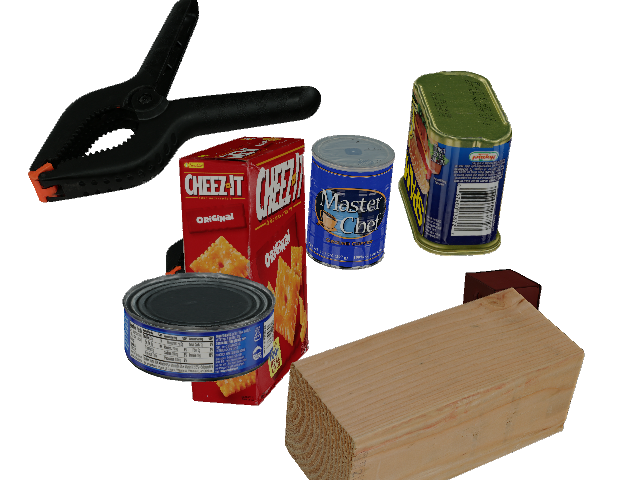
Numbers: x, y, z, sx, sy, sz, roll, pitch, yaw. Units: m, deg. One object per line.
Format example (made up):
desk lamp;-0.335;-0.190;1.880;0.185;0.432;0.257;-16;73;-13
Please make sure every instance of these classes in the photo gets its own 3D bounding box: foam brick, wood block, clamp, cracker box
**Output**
foam brick;0.165;0.071;0.984;0.051;0.078;0.053;-5;18;-24
wood block;0.085;0.121;0.810;0.205;0.090;0.091;-16;40;-27
clamp;-0.115;-0.090;0.782;0.165;0.036;0.209;33;62;29
cracker box;-0.062;0.021;0.966;0.072;0.214;0.164;3;13;15
clamp;-0.112;0.004;1.218;0.120;0.039;0.171;-1;35;25

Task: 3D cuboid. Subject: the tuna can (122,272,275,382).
tuna can;-0.068;0.048;0.605;0.086;0.034;0.086;2;18;-1

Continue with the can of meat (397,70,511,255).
can of meat;0.087;-0.053;0.697;0.057;0.084;0.102;-1;34;-6

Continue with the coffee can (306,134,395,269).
coffee can;0.036;-0.049;1.338;0.103;0.140;0.103;3;27;-2
